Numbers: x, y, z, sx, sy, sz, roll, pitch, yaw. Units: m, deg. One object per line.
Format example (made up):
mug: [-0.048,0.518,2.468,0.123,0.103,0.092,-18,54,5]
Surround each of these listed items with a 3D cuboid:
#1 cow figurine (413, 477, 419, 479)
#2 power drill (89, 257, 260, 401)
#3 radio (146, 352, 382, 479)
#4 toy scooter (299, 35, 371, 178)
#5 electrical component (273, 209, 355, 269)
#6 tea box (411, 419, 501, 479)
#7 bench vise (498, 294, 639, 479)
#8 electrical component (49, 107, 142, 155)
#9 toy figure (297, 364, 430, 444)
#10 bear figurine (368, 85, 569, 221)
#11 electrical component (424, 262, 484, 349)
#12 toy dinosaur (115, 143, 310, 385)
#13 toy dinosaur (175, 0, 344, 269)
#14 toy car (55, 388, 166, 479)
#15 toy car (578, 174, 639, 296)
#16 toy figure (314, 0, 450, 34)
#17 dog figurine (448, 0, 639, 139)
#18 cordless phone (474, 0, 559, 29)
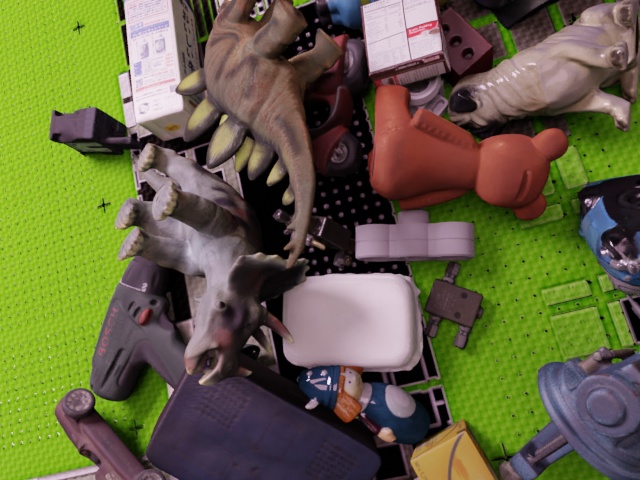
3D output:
cow figurine: [0.085,0.344,0.570,0.098,0.068,0.167,-14,73,18]
power drill: [-0.183,0.116,0.676,0.207,0.086,0.232,26,89,14]
radio: [-0.062,0.221,0.585,0.229,0.073,0.131,32,91,-6]
toy scooter: [-0.008,-0.171,0.687,0.135,0.075,0.183,5,85,19]
electrical component: [-0.001,-0.002,0.644,0.078,0.102,0.045,7,75,39]
tea box: [0.165,0.279,0.546,0.068,0.098,0.170,-31,72,7]
bench vise: [0.271,0.164,0.520,0.129,0.223,0.240,49,124,22]
electrical component: [-0.310,-0.152,0.759,0.119,0.074,0.047,-1,80,19]
toy figure: [0.048,0.173,0.584,0.154,0.064,0.057,30,98,-18]
bear figurine: [0.155,-0.095,0.598,0.196,0.120,0.132,1,37,1]
electrical component: [0.158,0.074,0.624,0.063,0.021,0.094,18,84,17]
toy dinosaur: [-0.132,-0.015,0.645,0.131,0.192,0.405,-53,31,15]
toy dinosaur: [-0.070,-0.174,0.623,0.198,0.105,0.472,-49,42,21]
toy car: [-0.257,0.268,0.659,0.202,0.053,0.089,42,135,17]
toy car: [0.329,0.003,0.546,0.109,0.162,0.102,-8,122,20]
toy figure: [0.082,-0.316,0.686,0.180,0.082,0.089,-17,87,6]
dog figurine: [0.256,-0.197,0.620,0.191,0.121,0.172,5,39,37]
cordless phone: [0.242,-0.335,0.593,0.147,0.184,0.089,-28,79,8]
